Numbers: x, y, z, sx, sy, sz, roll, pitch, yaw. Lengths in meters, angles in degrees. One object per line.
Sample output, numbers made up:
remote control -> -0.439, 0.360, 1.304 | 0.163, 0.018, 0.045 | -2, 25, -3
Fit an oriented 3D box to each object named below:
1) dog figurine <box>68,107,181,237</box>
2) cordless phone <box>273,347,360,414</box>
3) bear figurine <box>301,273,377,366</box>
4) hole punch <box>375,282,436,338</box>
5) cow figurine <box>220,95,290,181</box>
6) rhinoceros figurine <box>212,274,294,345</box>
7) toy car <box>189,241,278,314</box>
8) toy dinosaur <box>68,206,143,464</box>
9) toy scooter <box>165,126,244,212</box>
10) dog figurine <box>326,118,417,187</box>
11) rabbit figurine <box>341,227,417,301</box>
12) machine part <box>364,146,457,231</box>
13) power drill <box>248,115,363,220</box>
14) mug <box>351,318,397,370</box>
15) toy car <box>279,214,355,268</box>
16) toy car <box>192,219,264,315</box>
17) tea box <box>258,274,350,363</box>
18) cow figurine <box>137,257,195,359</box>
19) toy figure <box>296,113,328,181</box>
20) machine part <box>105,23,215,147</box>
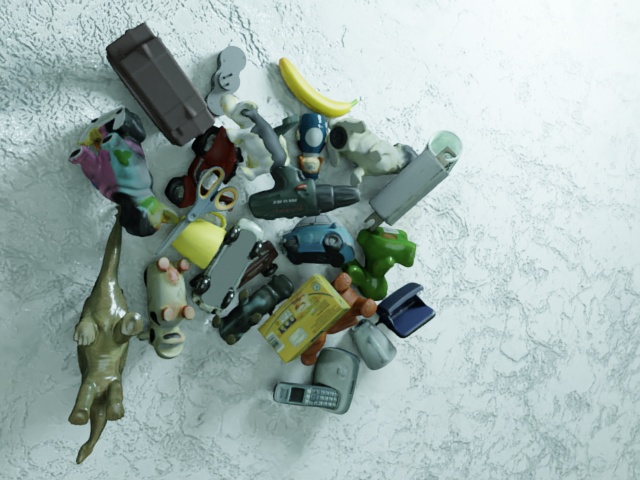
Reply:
dog figurine -> -0.345, -0.111, 0.991 | 0.109, 0.192, 0.219 | -18, 129, 12
cordless phone -> -0.011, 0.312, 1.221 | 0.184, 0.089, 0.146 | 10, 95, -19
bear figurine -> 0.010, 0.178, 1.181 | 0.196, 0.132, 0.120 | -43, 93, -18
hole punch -> 0.190, 0.150, 1.254 | 0.142, 0.116, 0.092 | -37, 117, -11
cow figurine -> -0.125, -0.205, 1.023 | 0.098, 0.068, 0.167 | -20, 101, 8
rhinoceros figurine -> -0.136, 0.147, 1.128 | 0.190, 0.112, 0.073 | -41, 72, 2
toy car -> -0.176, 0.073, 1.130 | 0.202, 0.053, 0.089 | -34, 106, -13
toy dinosaur -> -0.391, 0.161, 0.974 | 0.105, 0.199, 0.471 | 11, 86, -25
toy scooter -> -0.210, -0.129, 1.070 | 0.135, 0.075, 0.184 | 31, 90, -24
dog figurine -> 0.119, -0.206, 1.196 | 0.190, 0.121, 0.172 | -17, 76, -50
rabbit figurine -> 0.126, 0.065, 1.220 | 0.159, 0.121, 0.170 | 5, 111, -19
machine part -> 0.191, -0.112, 1.163 | 0.243, 0.079, 0.079 | -43, 113, 13
power drill -> -0.048, -0.145, 1.099 | 0.232, 0.086, 0.207 | -16, 103, 11
mug -> 0.120, 0.242, 1.253 | 0.081, 0.109, 0.107 | -36, 98, 1
toy car -> -0.002, -0.004, 1.160 | 0.162, 0.109, 0.103 | 1, 63, 11
toy car -> -0.182, 0.053, 1.075 | 0.073, 0.056, 0.201 | 31, 83, -16
tea box -> -0.033, 0.162, 1.113 | 0.169, 0.068, 0.098 | -42, 76, 7
cow figurine -> -0.307, 0.136, 1.057 | 0.085, 0.127, 0.195 | -2, 82, -42
toy figure -> -0.021, -0.191, 1.148 | 0.064, 0.058, 0.154 | 7, 100, 16
machine part -> -0.283, -0.265, 0.947 | 0.087, 0.202, 0.200 | -38, 111, -10
